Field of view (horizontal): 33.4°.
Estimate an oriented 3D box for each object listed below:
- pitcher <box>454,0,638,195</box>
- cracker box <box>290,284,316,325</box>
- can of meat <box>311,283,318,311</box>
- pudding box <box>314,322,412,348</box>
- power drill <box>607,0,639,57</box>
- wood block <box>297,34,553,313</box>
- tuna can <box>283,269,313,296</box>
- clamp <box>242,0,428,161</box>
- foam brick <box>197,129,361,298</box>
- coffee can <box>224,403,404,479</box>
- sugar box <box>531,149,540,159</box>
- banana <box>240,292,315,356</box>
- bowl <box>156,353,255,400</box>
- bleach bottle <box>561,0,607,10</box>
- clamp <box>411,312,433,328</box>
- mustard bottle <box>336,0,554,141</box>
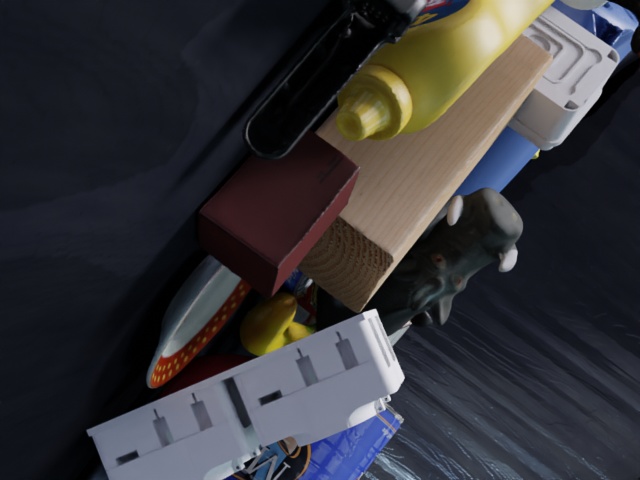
[{"bbox_3d":[0.164,-0.140,0.963,0.243,0.145,0.149,-53,162,26],"label":"pitcher"},{"bbox_3d":[0.042,0.024,1.127,0.213,0.072,0.164,-48,172,-42],"label":"cracker box"},{"bbox_3d":[0.030,0.014,0.954,0.084,0.057,0.102,120,-20,-57],"label":"can of meat"},{"bbox_3d":[0.024,0.108,1.024,0.113,0.039,0.090,-19,150,-48],"label":"pudding box"},{"bbox_3d":[0.212,-0.196,0.693,0.184,0.188,0.057,-48,170,-28],"label":"power drill"},{"bbox_3d":[0.057,-0.064,0.721,0.205,0.091,0.090,-50,173,-29],"label":"wood block"},{"bbox_3d":[-0.006,0.001,0.856,0.086,0.034,0.086,-52,173,-10],"label":"tuna can"},{"bbox_3d":[0.023,-0.106,0.513,0.120,0.039,0.171,-43,-178,35],"label":"clamp"},{"bbox_3d":[-0.023,-0.017,0.579,0.078,0.053,0.051,-50,172,-22],"label":"foam brick"},{"bbox_3d":[-0.018,0.163,0.819,0.140,0.103,0.103,-52,173,-8],"label":"coffee can"},{"bbox_3d":[0.225,-0.175,1.158,0.093,0.048,0.176,10,-104,57],"label":"sugar box"},{"bbox_3d":[-0.040,0.076,0.948,0.069,0.037,0.197,-35,168,1],"label":"banana"},{"bbox_3d":[-0.101,0.144,0.840,0.162,0.055,0.162,-52,173,-10],"label":"bowl"},{"bbox_3d":[0.217,-0.230,0.827,0.068,0.102,0.250,-20,-160,31],"label":"bleach bottle"},{"bbox_3d":[0.076,0.063,1.245,0.210,0.036,0.164,-18,-158,33],"label":"clamp"},{"bbox_3d":[0.065,-0.111,0.614,0.096,0.058,0.191,-12,-154,45],"label":"mustard bottle"}]
